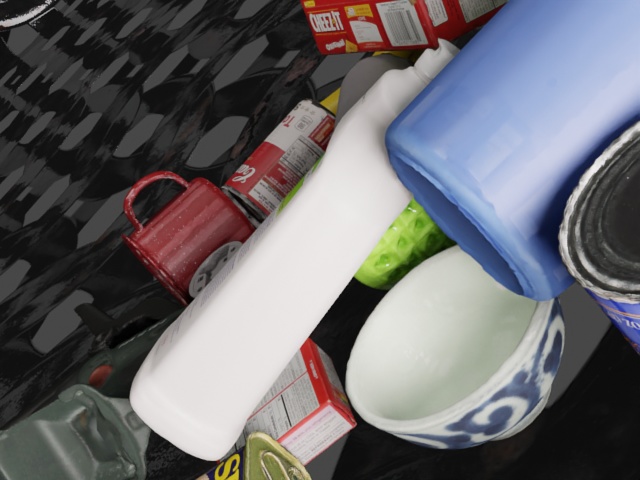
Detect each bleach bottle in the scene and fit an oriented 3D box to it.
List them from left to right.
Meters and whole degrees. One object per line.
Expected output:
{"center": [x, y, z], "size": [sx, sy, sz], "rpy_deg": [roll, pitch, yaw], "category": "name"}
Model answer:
{"center": [-0.004, 0.001, 0.575], "size": [0.251, 0.068, 0.102], "rpy_deg": [-51, 8, 22], "category": "bleach bottle"}

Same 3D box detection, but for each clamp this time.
{"center": [-0.175, 0.090, 0.908], "size": [0.210, 0.036, 0.164], "rpy_deg": [-24, 31, 31], "category": "clamp"}

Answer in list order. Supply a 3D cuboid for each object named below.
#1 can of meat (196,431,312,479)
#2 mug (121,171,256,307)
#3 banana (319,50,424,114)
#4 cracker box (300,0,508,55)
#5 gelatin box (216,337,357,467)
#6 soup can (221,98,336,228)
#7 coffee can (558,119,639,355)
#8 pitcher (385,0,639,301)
{"center": [-0.050, 0.170, 0.589], "size": [0.084, 0.057, 0.102], "rpy_deg": [-37, 27, 19], "category": "can of meat"}
{"center": [-0.109, -0.005, 0.869], "size": [0.081, 0.117, 0.093], "rpy_deg": [-44, 18, -11], "category": "mug"}
{"center": [0.047, -0.149, 0.933], "size": [0.070, 0.037, 0.197], "rpy_deg": [24, 74, 46], "category": "banana"}
{"center": [0.112, -0.218, 0.835], "size": [0.213, 0.072, 0.164], "rpy_deg": [-31, 21, -23], "category": "cracker box"}
{"center": [-0.025, 0.114, 0.666], "size": [0.089, 0.030, 0.073], "rpy_deg": [-40, 27, 9], "category": "gelatin box"}
{"center": [-0.022, -0.056, 0.870], "size": [0.102, 0.068, 0.069], "rpy_deg": [-49, 26, -10], "category": "soup can"}
{"center": [0.168, 0.025, 0.390], "size": [0.103, 0.140, 0.103], "rpy_deg": [-34, 28, 20], "category": "coffee can"}
{"center": [0.156, -0.082, 0.476], "size": [0.243, 0.145, 0.149], "rpy_deg": [-43, 16, -2], "category": "pitcher"}
